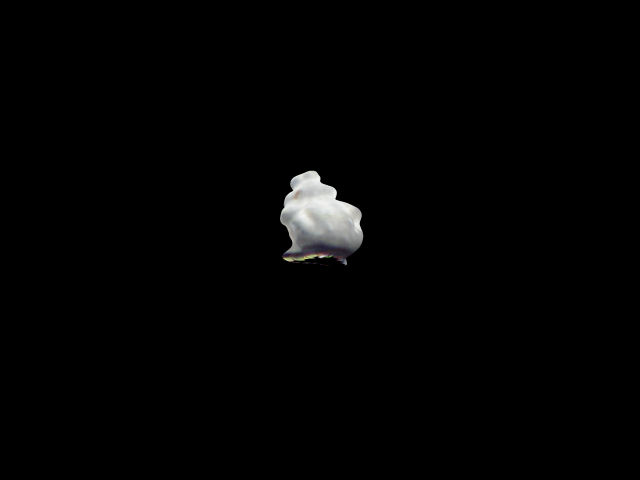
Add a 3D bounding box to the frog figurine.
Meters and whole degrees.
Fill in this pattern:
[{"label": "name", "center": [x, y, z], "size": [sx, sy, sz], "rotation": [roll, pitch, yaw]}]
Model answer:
[{"label": "frog figurine", "center": [0.003, -0.043, 0.850], "size": [0.137, 0.161, 0.121], "rotation": [2, -13, -7]}]
